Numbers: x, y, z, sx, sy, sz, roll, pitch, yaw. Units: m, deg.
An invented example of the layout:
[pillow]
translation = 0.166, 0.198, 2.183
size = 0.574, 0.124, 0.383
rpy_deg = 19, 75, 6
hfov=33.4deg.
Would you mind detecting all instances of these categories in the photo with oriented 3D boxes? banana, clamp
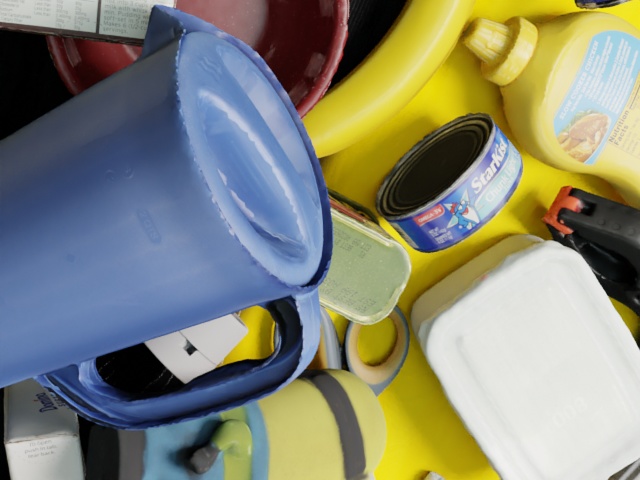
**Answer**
[banana]
translation = 0.044, -0.122, 0.622
size = 0.069, 0.037, 0.198
rpy_deg = 28, 97, 1
[clamp]
translation = 0.217, 0.026, 0.661
size = 0.171, 0.120, 0.039
rpy_deg = 39, 58, -17

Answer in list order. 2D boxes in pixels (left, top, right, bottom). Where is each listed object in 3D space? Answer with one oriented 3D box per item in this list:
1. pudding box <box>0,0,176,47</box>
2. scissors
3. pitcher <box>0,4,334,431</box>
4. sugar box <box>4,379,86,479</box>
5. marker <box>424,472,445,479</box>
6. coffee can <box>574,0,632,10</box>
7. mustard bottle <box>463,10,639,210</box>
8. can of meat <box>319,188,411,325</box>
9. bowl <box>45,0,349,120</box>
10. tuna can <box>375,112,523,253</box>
[pudding box]
translation = -0.111, -0.154, 0.519
size = 0.090, 0.039, 0.113
rpy_deg = 5, 102, -11
[scissors]
translation = 0.029, 0.122, 0.692
size = 0.096, 0.016, 0.202
rpy_deg = -22, 108, -5
[pitcher]
translation = -0.120, 0.011, 0.532
size = 0.243, 0.149, 0.144
rpy_deg = -22, 137, 22
[sugar box]
translation = -0.152, 0.176, 0.627
size = 0.048, 0.093, 0.176
rpy_deg = -6, 106, -15
[marker]
translation = 0.047, 0.209, 0.717
size = 0.020, 0.020, 0.121
rpy_deg = 33, 96, -18
[coffee can]
translation = 0.159, -0.214, 0.584
size = 0.103, 0.103, 0.140
rpy_deg = -32, 109, -2
[mustard bottle]
translation = 0.170, -0.083, 0.644
size = 0.191, 0.058, 0.096
rpy_deg = 25, 92, -17
[can of meat]
translation = -0.004, 0.001, 0.617
size = 0.102, 0.084, 0.057
rpy_deg = 27, 97, -17
[bowl]
translation = -0.068, -0.127, 0.584
size = 0.162, 0.055, 0.162
rpy_deg = -3, 105, -11
[tuna can]
translation = 0.075, -0.033, 0.624
size = 0.086, 0.086, 0.033
rpy_deg = -43, 111, 2
